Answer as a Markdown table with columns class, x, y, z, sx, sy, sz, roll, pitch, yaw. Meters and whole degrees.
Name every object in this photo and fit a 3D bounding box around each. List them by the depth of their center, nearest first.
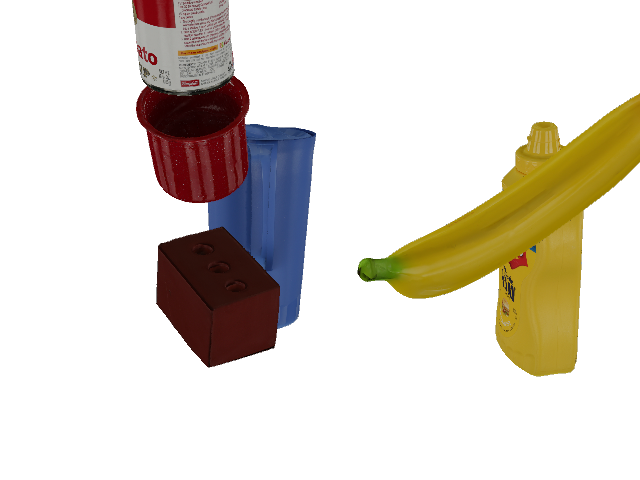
| class | x | y | z | sx | sy | sz | roll | pitch | yaw |
| --- | --- | --- | --- | --- | --- | --- | --- | --- | --- |
| banana | 0.113 | -0.019 | 0.583 | 0.198 | 0.037 | 0.069 | -32 | -13 | -1 |
| foam brick | -0.069 | 0.037 | 0.711 | 0.052 | 0.051 | 0.078 | -16 | 42 | -32 |
| soup can | -0.093 | -0.158 | 0.720 | 0.068 | 0.102 | 0.068 | 0 | 36 | 0 |
| mustard bottle | 0.169 | 0.002 | 0.822 | 0.058 | 0.192 | 0.096 | -5 | 26 | -5 |
| mug | -0.100 | -0.095 | 0.909 | 0.093 | 0.117 | 0.081 | 12 | -40 | 12 |
| pitcher | -0.076 | -0.016 | 1.288 | 0.145 | 0.243 | 0.148 | 12 | 17 | 38 |
